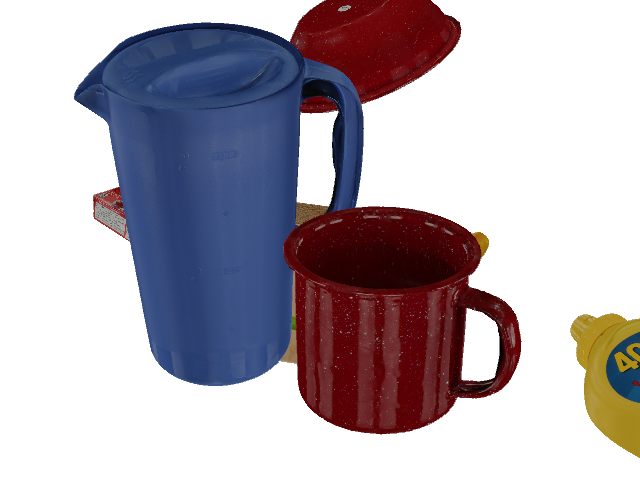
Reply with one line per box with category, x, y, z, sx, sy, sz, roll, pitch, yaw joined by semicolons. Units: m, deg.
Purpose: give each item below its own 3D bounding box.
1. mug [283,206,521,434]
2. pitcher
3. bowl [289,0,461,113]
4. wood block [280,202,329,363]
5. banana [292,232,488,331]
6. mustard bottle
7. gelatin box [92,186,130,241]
mug;0.040;0.041;0.512;0.117;0.081;0.093;12;28;25
pitcher;-0.065;-0.020;0.749;0.149;0.243;0.144;25;42;32
bowl;0.032;-0.171;0.889;0.162;0.055;0.162;-20;28;11
wood block;-0.038;0.058;1.491;0.090;0.206;0.090;7;21;6
banana;0.060;0.049;0.934;0.198;0.037;0.069;-25;-15;8
mustard bottle;0.212;0.095;0.620;0.096;0.058;0.192;-19;31;-19
gelatin box;-0.167;-0.027;1.047;0.089;0.030;0.073;30;35;31
